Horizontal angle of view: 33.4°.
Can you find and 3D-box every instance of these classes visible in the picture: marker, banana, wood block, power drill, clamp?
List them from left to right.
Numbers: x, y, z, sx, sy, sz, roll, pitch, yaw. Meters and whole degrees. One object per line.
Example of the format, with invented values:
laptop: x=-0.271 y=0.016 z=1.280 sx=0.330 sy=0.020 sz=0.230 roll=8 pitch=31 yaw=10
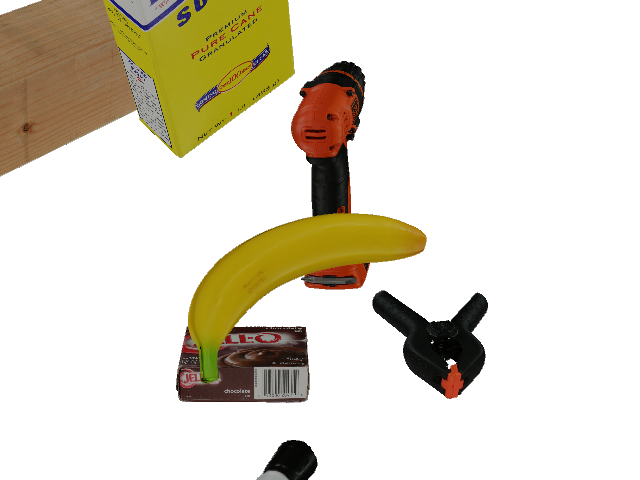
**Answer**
wood block: x=-0.241 y=-0.139 z=0.914 sx=0.090 sy=0.091 sz=0.205 roll=31 pitch=42 yaw=23
marker: x=-0.031 y=0.114 z=0.417 sx=0.020 sy=0.020 sz=0.121 roll=0 pitch=21 yaw=24
banana: x=-0.018 y=0.022 z=0.721 sx=0.197 sy=0.069 sz=0.037 roll=-31 pitch=-5 yaw=-26
power drill: x=0.014 y=-0.062 z=0.989 sx=0.057 sy=0.188 sz=0.184 roll=0 pitch=23 yaw=13
clamp: x=0.128 y=0.096 z=1.061 sx=0.120 sy=0.039 sz=0.171 roll=-8 pitch=31 yaw=-9

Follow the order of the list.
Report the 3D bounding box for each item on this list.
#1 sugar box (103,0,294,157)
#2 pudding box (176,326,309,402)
sugar box: x=-0.063 y=-0.128 z=0.557 sx=0.093 sy=0.048 sz=0.176 roll=-40 pitch=-21 yaw=-17
pudding box: x=-0.067 y=0.107 z=0.940 sx=0.113 sy=0.039 sz=0.090 roll=2 pitch=18 yaw=-3
